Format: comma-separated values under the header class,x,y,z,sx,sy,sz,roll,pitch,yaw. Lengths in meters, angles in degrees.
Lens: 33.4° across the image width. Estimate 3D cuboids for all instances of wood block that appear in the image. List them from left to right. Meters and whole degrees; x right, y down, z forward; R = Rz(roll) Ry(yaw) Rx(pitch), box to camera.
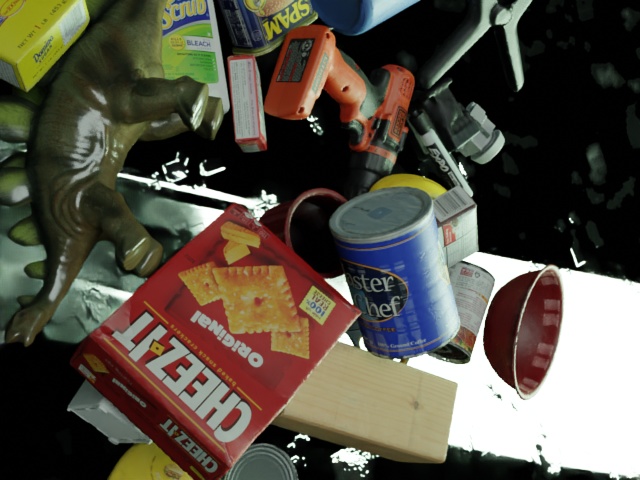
class,x,y,z,sx,sy,sz,roll,pitch,yaw
wood block,0.032,0.165,1.110,0.205,0.090,0.091,22,71,-29

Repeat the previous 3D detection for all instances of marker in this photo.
class,x,y,z,sx,sy,sz,roll,pitch,yaw
marker,0.135,-0.096,1.199,0.020,0.020,0.121,-45,112,-29

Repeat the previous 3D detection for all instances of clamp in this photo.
class,x,y,z,sx,sy,sz,roll,pitch,yaw
clamp,0.213,-0.265,1.265,0.164,0.036,0.210,2,121,-38

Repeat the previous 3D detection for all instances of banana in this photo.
class,x,y,z,sx,sy,sz,roll,pitch,yaw
banana,0.111,-0.036,1.195,0.197,0.037,0.070,11,114,-46

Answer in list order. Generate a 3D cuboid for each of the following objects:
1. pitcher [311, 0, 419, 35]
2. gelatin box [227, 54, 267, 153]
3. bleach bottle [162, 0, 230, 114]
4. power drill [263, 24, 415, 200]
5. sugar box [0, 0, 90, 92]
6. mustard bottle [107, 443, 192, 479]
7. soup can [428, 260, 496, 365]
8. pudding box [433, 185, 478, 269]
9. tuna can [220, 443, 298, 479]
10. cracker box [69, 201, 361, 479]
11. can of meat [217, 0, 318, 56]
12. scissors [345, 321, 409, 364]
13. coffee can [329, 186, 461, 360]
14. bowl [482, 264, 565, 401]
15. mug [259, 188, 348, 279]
class,x,y,z,sx,sy,sz,roll,pitch,yaw
pitcher,0.091,-0.340,1.202,0.149,0.145,0.242,41,60,20
gelatin box,-0.075,-0.139,1.093,0.030,0.073,0.089,-6,86,1
bleach bottle,-0.157,-0.243,1.063,0.102,0.068,0.251,-6,84,-35
power drill,0.022,-0.129,1.141,0.187,0.057,0.184,30,72,-48
sugar box,-0.296,-0.204,0.917,0.176,0.048,0.093,28,63,13
mustard bottle,-0.118,0.180,1.026,0.096,0.058,0.191,32,64,-3
soup can,0.154,0.082,1.215,0.068,0.069,0.102,33,66,-25
pudding box,0.119,0.003,1.175,0.113,0.090,0.039,-28,55,-11
tuna can,-0.066,0.246,1.067,0.086,0.034,0.086,5,80,-32
cracker box,-0.087,0.086,0.955,0.164,0.072,0.213,42,50,2
can of meat,-0.059,-0.253,1.114,0.102,0.058,0.084,-41,127,-32
scissors,0.029,0.071,1.153,0.201,0.016,0.096,36,86,-23
coffee can,0.075,0.032,1.054,0.102,0.103,0.140,-34,121,-32
bowl,0.233,0.103,1.249,0.161,0.055,0.162,-27,122,-53
mug,-0.007,0.001,1.112,0.117,0.082,0.093,17,74,-30
